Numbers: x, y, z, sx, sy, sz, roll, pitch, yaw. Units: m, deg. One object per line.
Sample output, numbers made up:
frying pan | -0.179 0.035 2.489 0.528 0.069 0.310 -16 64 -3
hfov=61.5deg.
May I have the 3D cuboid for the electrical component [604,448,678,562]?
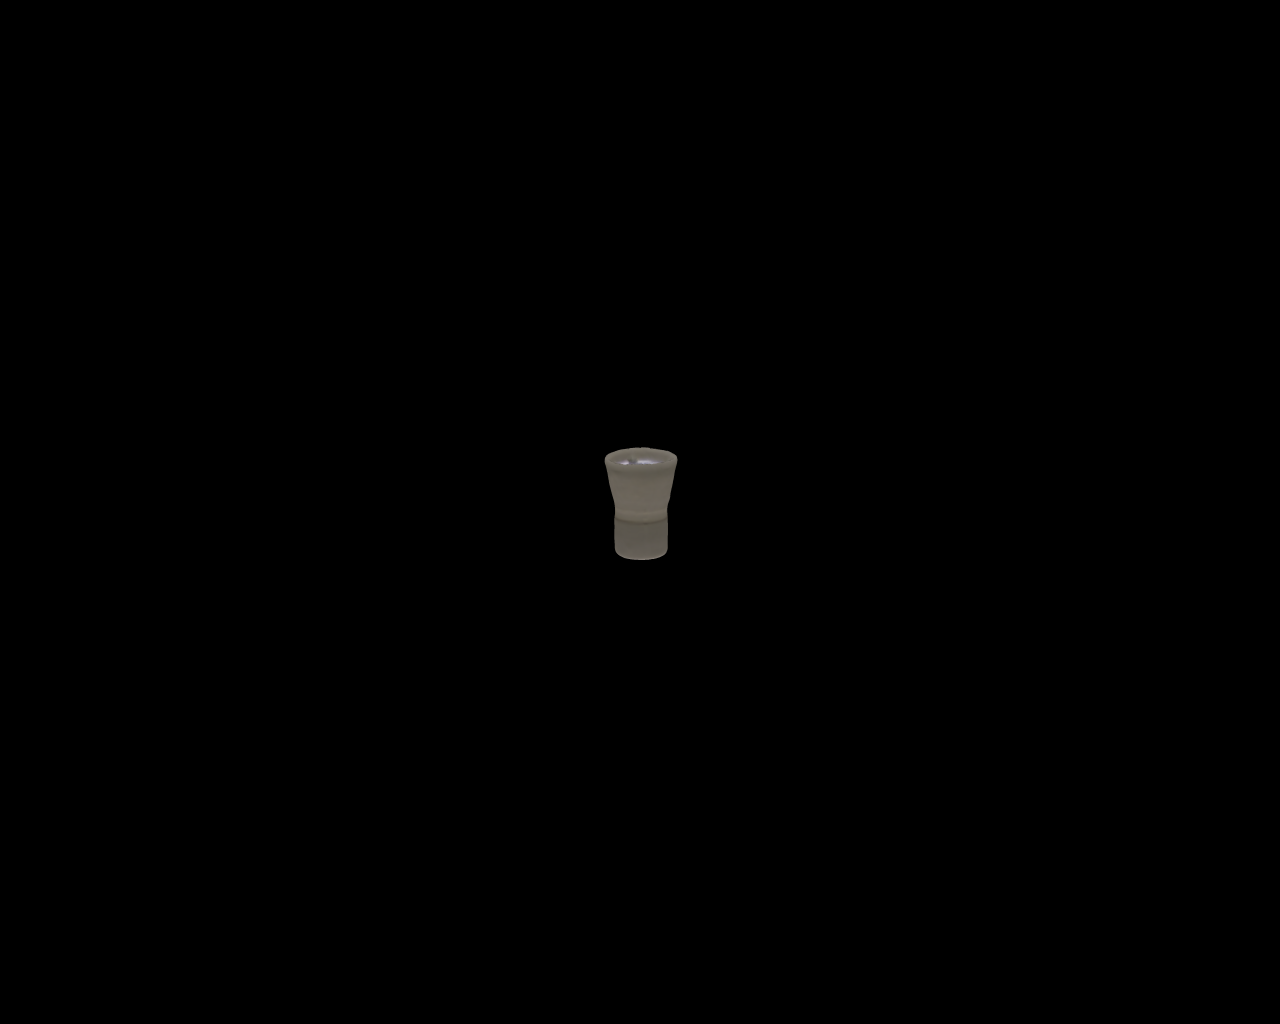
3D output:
electrical component | 0.001 -0.003 0.650 0.044 0.065 0.044 0 15 0
